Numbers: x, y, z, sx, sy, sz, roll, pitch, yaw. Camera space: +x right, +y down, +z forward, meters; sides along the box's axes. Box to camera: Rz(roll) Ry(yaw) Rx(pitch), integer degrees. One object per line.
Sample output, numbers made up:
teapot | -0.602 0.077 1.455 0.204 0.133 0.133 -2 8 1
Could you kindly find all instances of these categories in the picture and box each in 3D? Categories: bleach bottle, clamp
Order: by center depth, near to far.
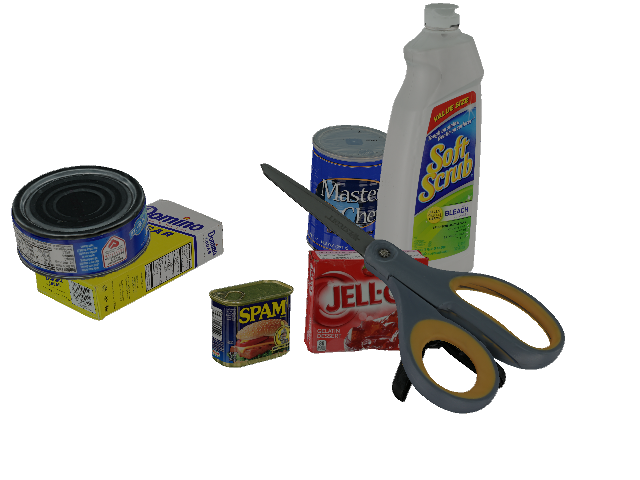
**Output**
bleach bottle | 0.098 -0.088 0.977 0.102 0.251 0.068 -10 24 -26
clamp | 0.132 0.104 1.160 0.120 0.171 0.039 4 -45 -6

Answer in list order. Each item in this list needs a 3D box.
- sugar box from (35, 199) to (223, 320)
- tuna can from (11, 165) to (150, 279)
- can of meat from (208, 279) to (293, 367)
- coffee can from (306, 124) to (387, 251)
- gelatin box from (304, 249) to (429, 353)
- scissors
sugar box | -0.191 0.015 1.084 0.093 0.048 0.175 21 37 32
tuna can | -0.153 -0.013 0.686 0.086 0.034 0.086 0 35 0
can of meat | -0.083 0.100 1.286 0.101 0.084 0.058 -10 19 -37
coffee can | 0.037 -0.061 1.335 0.103 0.140 0.103 3 28 -2
gelatin box | 0.034 0.045 0.802 0.089 0.073 0.030 0 14 -12
scissors | 0.032 0.026 0.578 0.202 0.016 0.096 25 51 15
